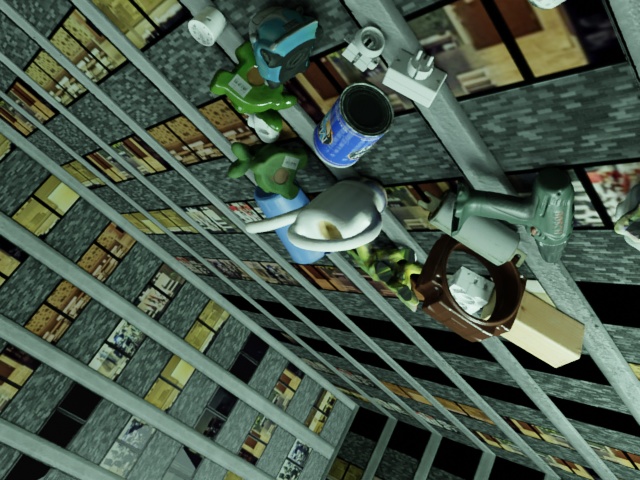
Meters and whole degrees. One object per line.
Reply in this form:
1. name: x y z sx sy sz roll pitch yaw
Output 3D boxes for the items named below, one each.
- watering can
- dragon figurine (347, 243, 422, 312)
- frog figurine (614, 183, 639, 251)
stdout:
1. watering can: 0.003 -0.058 1.145 0.348 0.228 0.102 11 130 42
2. dragon figurine: 0.143 0.063 1.370 0.406 0.124 0.242 41 163 -19
3. frog figurine: 0.517 -0.028 0.762 0.137 0.123 0.159 -1 178 37
